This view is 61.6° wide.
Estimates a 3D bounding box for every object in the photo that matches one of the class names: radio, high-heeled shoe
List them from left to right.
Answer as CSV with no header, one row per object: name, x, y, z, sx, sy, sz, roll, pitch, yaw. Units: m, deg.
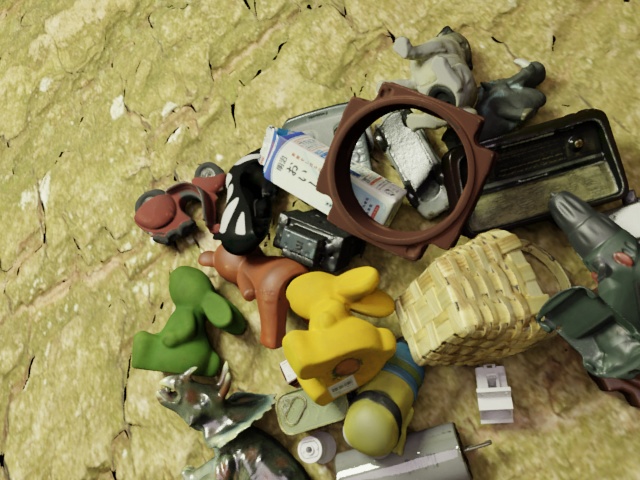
high-heeled shoe,-0.090,-0.080,0.853,0.145,0.086,0.249,-7,49,52
radio,0.293,-0.093,0.754,0.230,0.073,0.131,-16,94,2

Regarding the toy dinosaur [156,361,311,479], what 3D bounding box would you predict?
toy dinosaur,-0.078,0.351,0.741,0.192,0.131,0.405,-44,72,0

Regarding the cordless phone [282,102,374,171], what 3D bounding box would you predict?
cordless phone,0.023,-0.123,0.889,0.147,0.088,0.184,-13,85,13

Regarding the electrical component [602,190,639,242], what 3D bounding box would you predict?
electrical component,0.432,-0.016,0.744,0.078,0.045,0.102,-28,61,37

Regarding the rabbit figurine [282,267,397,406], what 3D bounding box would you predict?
rabbit figurine,0.015,0.098,0.701,0.162,0.121,0.173,-34,41,1

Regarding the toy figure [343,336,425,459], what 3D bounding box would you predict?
toy figure,0.088,0.201,0.714,0.082,0.089,0.180,8,42,31

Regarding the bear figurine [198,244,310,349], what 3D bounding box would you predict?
bear figurine,-0.098,0.069,0.849,0.196,0.120,0.131,14,120,46

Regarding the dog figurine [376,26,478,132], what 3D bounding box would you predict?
dog figurine,0.208,-0.252,0.830,0.190,0.121,0.172,-29,75,-37

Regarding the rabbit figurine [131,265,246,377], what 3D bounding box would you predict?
rabbit figurine,-0.205,0.124,0.846,0.159,0.121,0.170,4,77,11

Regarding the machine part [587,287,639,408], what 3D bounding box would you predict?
machine part,0.422,0.128,0.691,0.179,0.056,0.179,-5,72,14

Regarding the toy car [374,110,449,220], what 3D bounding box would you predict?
toy car,0.150,-0.127,0.854,0.073,0.056,0.202,-34,64,22

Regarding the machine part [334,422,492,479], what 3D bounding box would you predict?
machine part,0.109,0.301,0.715,0.243,0.079,0.079,-19,68,11

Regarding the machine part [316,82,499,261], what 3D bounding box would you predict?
machine part,0.110,-0.088,0.702,0.202,0.087,0.200,27,106,15

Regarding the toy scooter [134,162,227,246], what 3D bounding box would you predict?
toy scooter,-0.232,-0.046,0.938,0.184,0.075,0.135,-29,67,1

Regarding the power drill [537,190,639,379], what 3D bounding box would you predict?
power drill,0.327,0.052,0.623,0.232,0.207,0.086,47,129,14

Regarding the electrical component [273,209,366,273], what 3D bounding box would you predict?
electrical component,-0.002,-0.002,0.817,0.115,0.134,0.058,20,108,21

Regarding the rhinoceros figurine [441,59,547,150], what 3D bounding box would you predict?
rhinoceros figurine,0.279,-0.198,0.838,0.190,0.073,0.112,-41,55,2
